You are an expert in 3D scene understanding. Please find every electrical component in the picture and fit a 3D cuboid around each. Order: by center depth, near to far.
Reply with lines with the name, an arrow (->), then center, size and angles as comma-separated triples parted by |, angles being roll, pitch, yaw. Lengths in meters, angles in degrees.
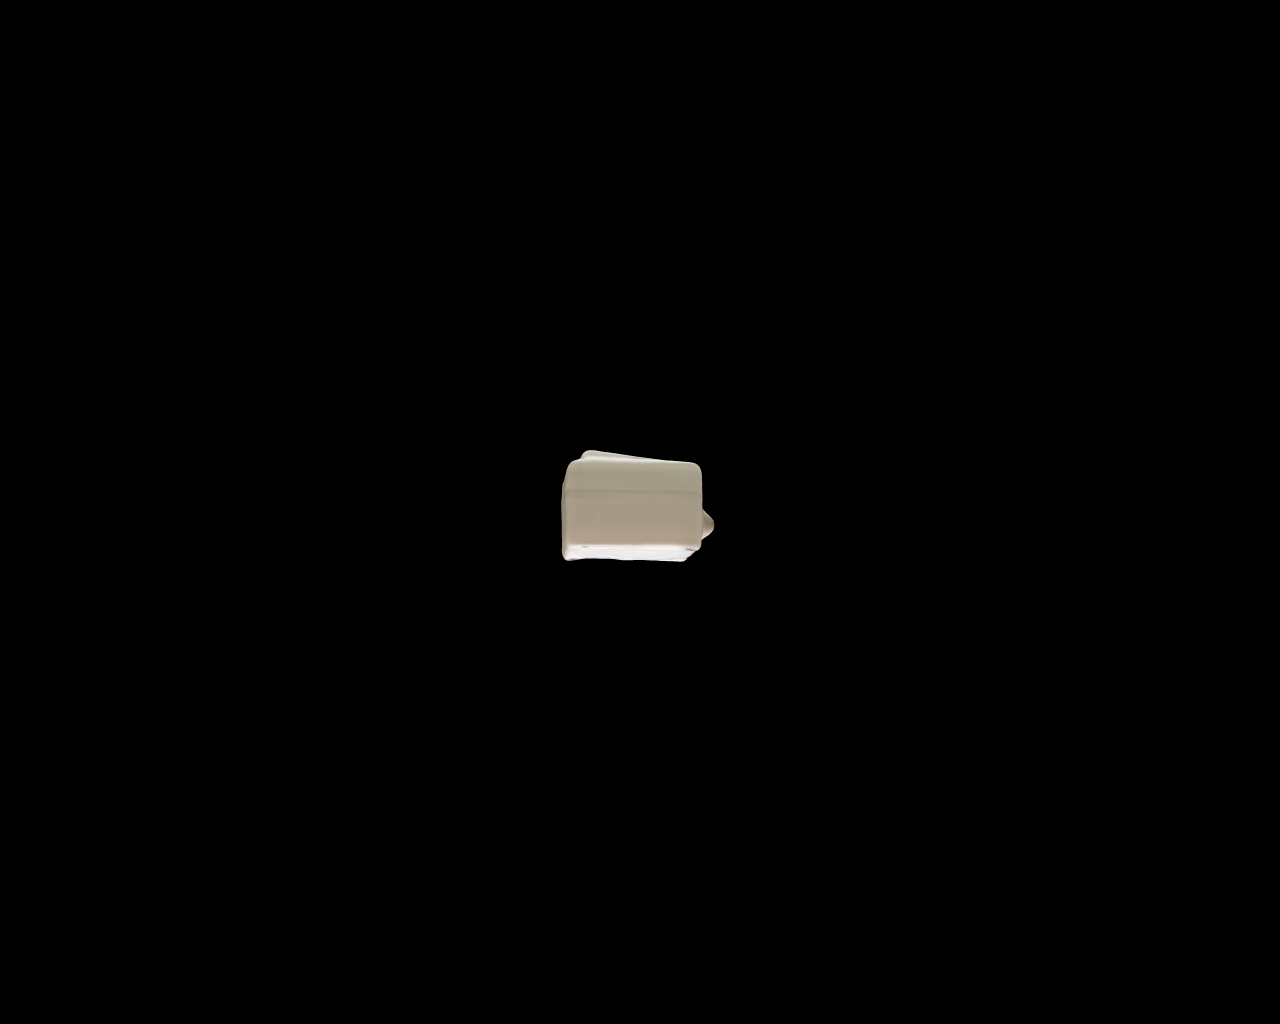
electrical component -> 0.001, -0.003, 0.650 | 0.096, 0.061, 0.061 | 1, -11, -7
